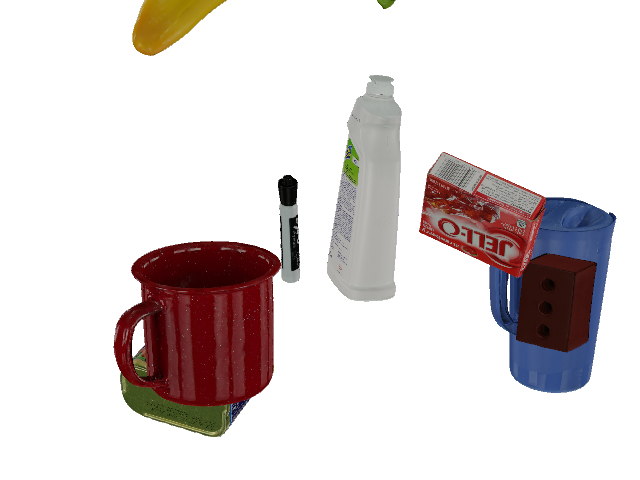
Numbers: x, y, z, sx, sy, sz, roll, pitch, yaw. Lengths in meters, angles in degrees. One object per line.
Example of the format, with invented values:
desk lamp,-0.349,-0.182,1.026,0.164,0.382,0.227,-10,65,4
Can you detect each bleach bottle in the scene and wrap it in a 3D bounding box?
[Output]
bleach bottle,0.058,-0.063,1.235,0.068,0.251,0.103,-2,23,-20

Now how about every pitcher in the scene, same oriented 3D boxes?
pitcher,0.299,0.074,1.397,0.149,0.243,0.144,5,21,14

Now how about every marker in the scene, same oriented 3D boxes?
marker,-0.030,-0.011,1.037,0.020,0.121,0.020,0,37,0

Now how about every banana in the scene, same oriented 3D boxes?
banana,-0.036,-0.167,0.671,0.197,0.069,0.037,-19,-11,-30

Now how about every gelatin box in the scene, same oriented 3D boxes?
gelatin box,0.122,-0.018,0.810,0.089,0.030,0.073,27,-32,18

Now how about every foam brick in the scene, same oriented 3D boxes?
foam brick,0.216,0.056,0.976,0.053,0.078,0.051,12,17,34

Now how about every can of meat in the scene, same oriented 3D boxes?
can of meat,-0.101,0.108,0.874,0.102,0.057,0.083,12,32,19

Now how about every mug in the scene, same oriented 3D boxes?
mug,-0.079,0.056,0.670,0.093,0.081,0.117,15,24,39
